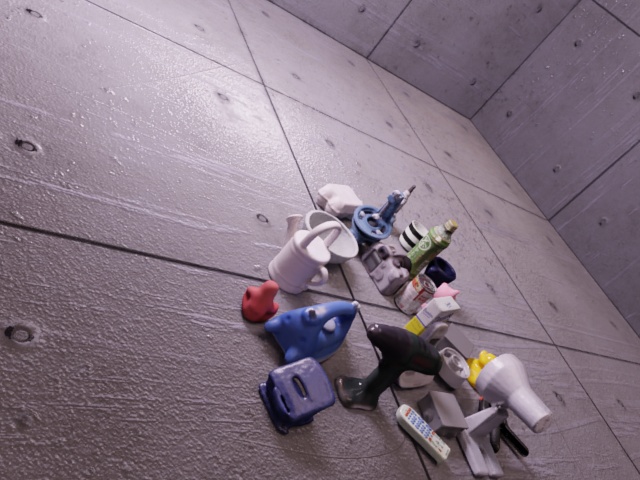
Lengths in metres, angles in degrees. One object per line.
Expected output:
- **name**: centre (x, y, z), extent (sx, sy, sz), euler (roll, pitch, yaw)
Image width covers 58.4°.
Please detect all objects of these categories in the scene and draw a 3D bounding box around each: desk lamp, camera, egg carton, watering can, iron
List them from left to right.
- **watering can**: centre (-0.030, 0.019, 1.294), extent (0.173, 0.193, 0.101), euler (45, 29, 7)
- **iron**: centre (0.014, 0.171, 1.194), extent (0.259, 0.141, 0.118), euler (-5, 53, -53)
- **egg carton**: centre (0.060, -0.113, 1.714), extent (0.151, 0.069, 0.107), euler (-2, 50, -51)
- **camera**: centre (0.210, 0.073, 1.608), extent (0.137, 0.100, 0.143), euler (10, 42, -44)
- **desk lamp**: centre (0.411, 0.395, 1.296), extent (0.118, 0.213, 0.203), euler (18, 36, -35)

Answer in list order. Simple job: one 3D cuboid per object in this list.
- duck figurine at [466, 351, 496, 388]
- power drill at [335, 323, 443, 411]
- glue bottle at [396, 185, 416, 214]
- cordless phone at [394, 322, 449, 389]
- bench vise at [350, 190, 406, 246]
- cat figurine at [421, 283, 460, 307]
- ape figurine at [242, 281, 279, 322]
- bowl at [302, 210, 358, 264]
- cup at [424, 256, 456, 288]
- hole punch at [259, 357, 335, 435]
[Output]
- **duck figurine**: centre (0.437, 0.344, 1.530), extent (0.078, 0.086, 0.104), euler (30, 31, -20)
- **power drill**: centre (0.129, 0.255, 1.149), extent (0.230, 0.208, 0.075), euler (18, 36, -36)
- **glue bottle**: centre (0.247, -0.114, 1.834), extent (0.037, 0.173, 0.078), euler (44, 29, 5)
- **cordless phone**: centre (0.247, 0.256, 1.316), extent (0.148, 0.185, 0.094), euler (6, 44, -47)
- **bench vise**: centre (0.171, -0.075, 1.640), extent (0.121, 0.219, 0.208), euler (41, 29, 0)
- **cat figurine**: centre (0.339, 0.178, 1.604), extent (0.067, 0.117, 0.128), euler (42, 29, 1)
- **ape figurine**: centre (-0.114, 0.118, 1.162), extent (0.078, 0.092, 0.076), euler (45, 29, 6)
- **bowl**: centre (0.014, 0.005, 1.490), extent (0.168, 0.074, 0.167), euler (30, 31, -20)
- **cup**: centre (0.340, 0.111, 1.720), extent (0.118, 0.094, 0.091), euler (1, 48, -50)
- **hole punch**: centre (-0.041, 0.278, 1.035), extent (0.101, 0.091, 0.108), euler (4, 45, -48)
